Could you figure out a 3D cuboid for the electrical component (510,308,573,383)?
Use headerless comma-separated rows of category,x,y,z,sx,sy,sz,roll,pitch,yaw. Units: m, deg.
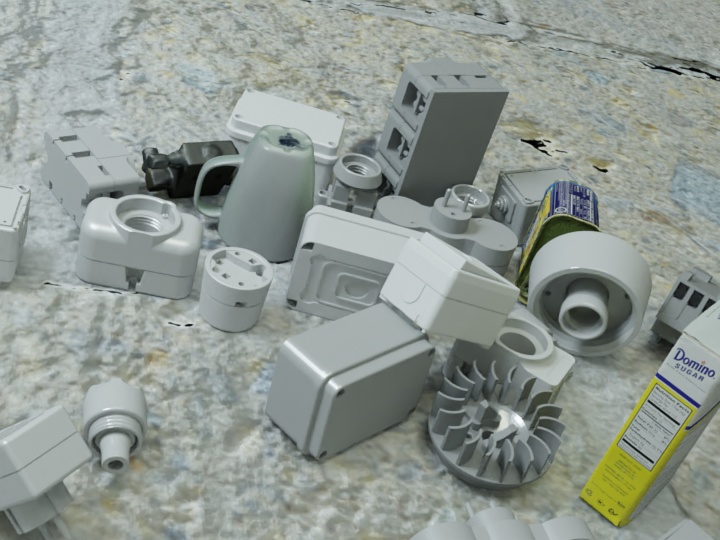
electrical component,0.150,0.067,0.918,0.040,0.040,0.078,-15,46,-39

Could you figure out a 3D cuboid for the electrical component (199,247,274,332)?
electrical component,-0.102,0.017,0.867,0.055,0.047,0.055,12,35,-9

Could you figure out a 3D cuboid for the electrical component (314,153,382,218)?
electrical component,-0.006,-0.078,1.035,0.066,0.055,0.048,13,34,-7

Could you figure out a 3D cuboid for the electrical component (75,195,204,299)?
electrical component,-0.178,-0.021,0.874,0.095,0.059,0.053,11,35,-10

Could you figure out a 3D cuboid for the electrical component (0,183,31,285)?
electrical component,-0.309,-0.032,0.829,0.096,0.061,0.061,10,35,-12

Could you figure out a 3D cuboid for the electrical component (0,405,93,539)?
electrical component,-0.198,0.132,0.647,0.047,0.083,0.075,-36,99,-50

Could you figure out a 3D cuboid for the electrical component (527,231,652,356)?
electrical component,0.198,0.027,0.941,0.108,0.108,0.060,20,40,3

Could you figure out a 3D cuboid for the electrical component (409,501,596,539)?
electrical component,0.092,0.184,0.717,0.138,0.052,0.073,3,37,-21

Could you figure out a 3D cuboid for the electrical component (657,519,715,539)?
electrical component,0.218,0.214,0.725,0.096,0.061,0.062,-19,48,-41

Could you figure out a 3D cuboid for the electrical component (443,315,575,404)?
electrical component,0.123,0.075,0.880,0.089,0.055,0.050,30,36,17

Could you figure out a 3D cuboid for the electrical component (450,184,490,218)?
electrical component,0.103,-0.055,1.061,0.040,0.046,0.040,12,35,-9

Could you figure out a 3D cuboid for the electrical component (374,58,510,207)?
electrical component,0.070,-0.126,1.053,0.089,0.150,0.061,-6,42,-31

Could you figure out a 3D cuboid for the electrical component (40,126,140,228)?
electrical component,-0.233,-0.082,0.942,0.056,0.050,0.089,-14,45,-37

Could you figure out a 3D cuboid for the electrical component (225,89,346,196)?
electrical component,-0.075,-0.128,1.072,0.113,0.057,0.078,16,34,-3

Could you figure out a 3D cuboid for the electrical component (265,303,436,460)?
electrical component,-0.006,0.081,0.794,0.113,0.078,0.057,-19,46,-42

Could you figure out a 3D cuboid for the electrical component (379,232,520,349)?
electrical component,0.076,0.016,0.831,0.096,0.061,0.062,16,16,-43

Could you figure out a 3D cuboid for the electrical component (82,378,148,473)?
electrical component,-0.163,0.106,0.717,0.043,0.043,0.062,6,38,-18

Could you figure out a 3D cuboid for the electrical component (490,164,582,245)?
electrical component,0.178,-0.064,1.101,0.096,0.061,0.061,-8,41,-21

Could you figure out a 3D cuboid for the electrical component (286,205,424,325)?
electrical component,0.000,0.000,0.910,0.113,0.078,0.057,15,37,-4

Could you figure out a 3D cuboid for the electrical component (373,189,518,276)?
electrical component,0.082,-0.044,1.011,0.138,0.073,0.052,14,34,-6
